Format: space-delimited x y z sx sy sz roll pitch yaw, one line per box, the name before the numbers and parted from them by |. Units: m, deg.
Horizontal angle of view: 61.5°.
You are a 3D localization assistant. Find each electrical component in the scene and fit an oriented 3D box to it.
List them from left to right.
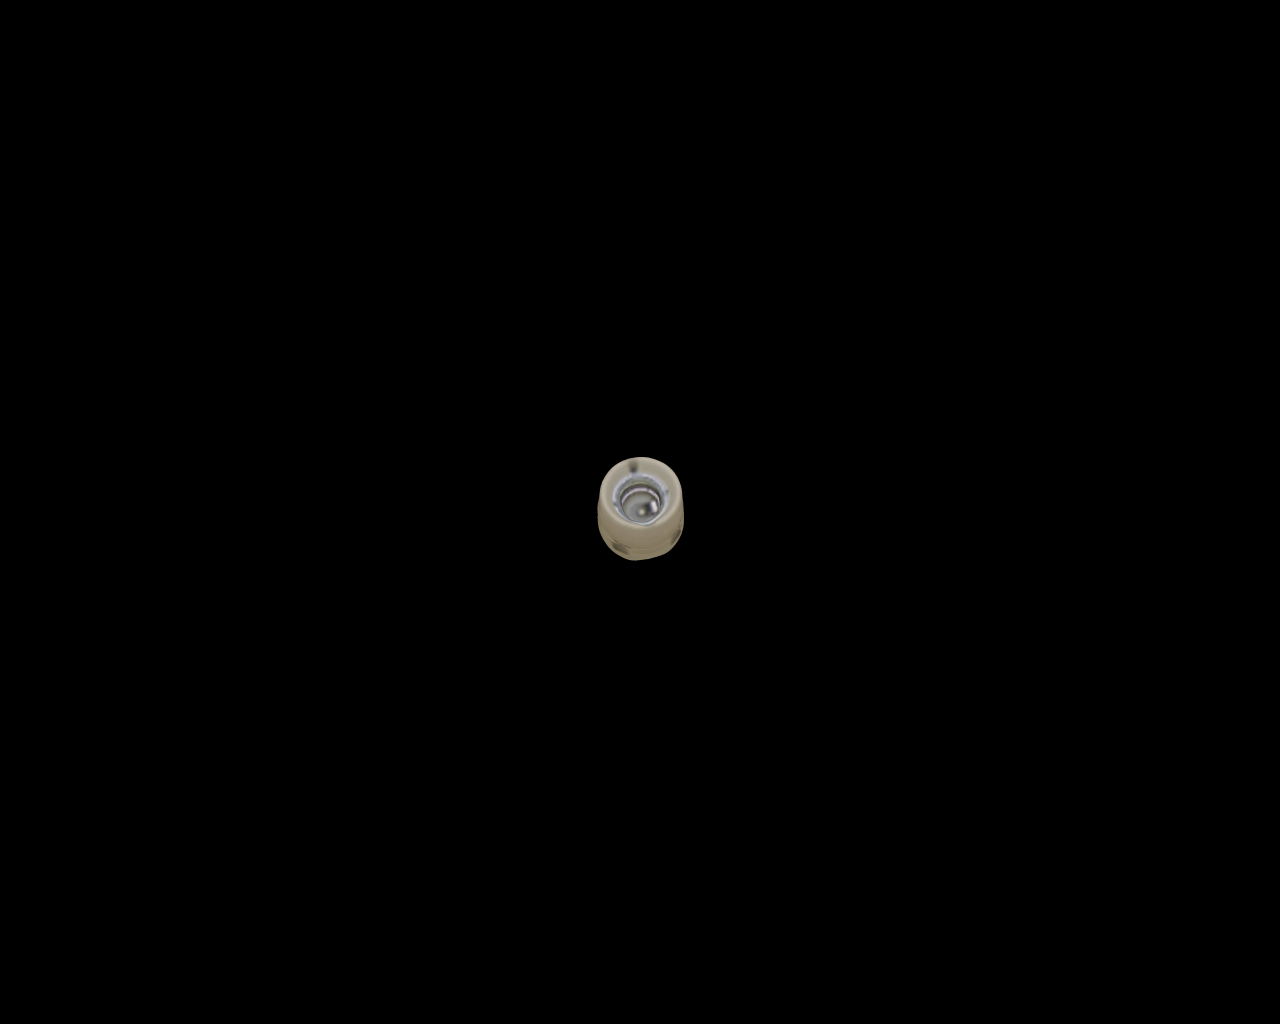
electrical component | 0.001 -0.003 0.650 0.055 0.055 0.047 0 -24 0
